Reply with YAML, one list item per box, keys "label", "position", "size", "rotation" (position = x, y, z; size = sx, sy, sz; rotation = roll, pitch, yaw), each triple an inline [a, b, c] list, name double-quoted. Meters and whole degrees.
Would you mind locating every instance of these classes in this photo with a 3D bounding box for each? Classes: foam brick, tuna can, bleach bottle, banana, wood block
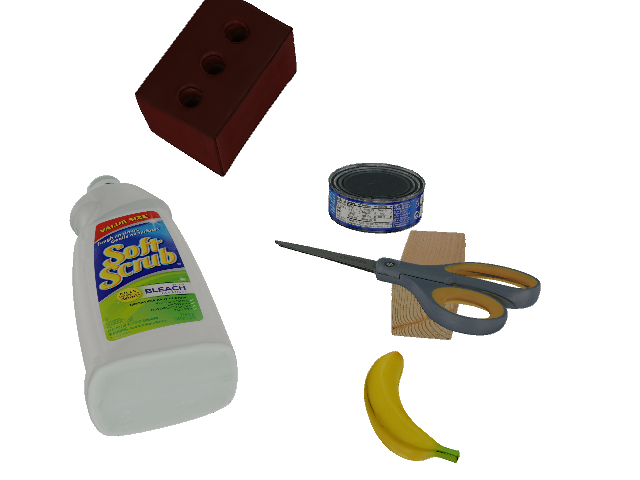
- label: "foam brick"
  position: [-0.055, -0.086, 0.583]
  size: [0.053, 0.078, 0.051]
  rotation: [31, -13, 10]
- label: "tuna can"
  position: [0.049, -0.038, 0.948]
  size: [0.086, 0.034, 0.086]
  rotation: [1, 25, -1]
- label: "bleach bottle"
  position: [-0.140, 0.028, 0.774]
  size: [0.102, 0.068, 0.251]
  rotation: [-11, 37, -18]
- label: "banana"
  position: [0.080, 0.175, 1.120]
  size: [0.069, 0.037, 0.198]
  rotation: [10, 24, -20]
- label: "wood block"
  position: [0.167, 0.064, 1.629]
  size: [0.091, 0.090, 0.206]
  rotation: [4, 23, 11]

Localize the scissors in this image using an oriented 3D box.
- label: "scissors"
  position: [0.053, 0.031, 0.758]
  size: [0.202, 0.016, 0.096]
  rotation: [6, 26, 12]
